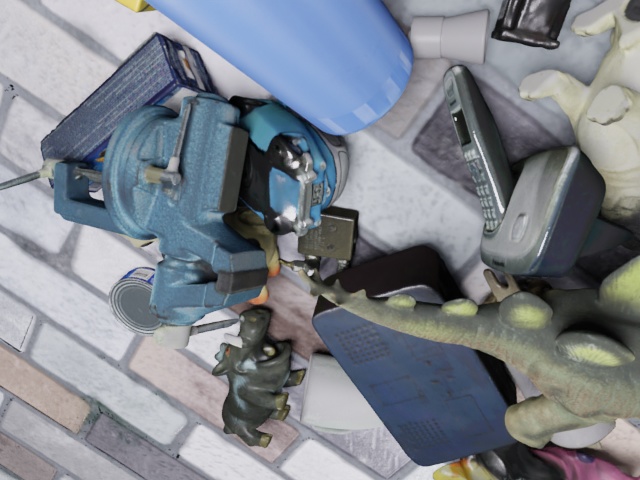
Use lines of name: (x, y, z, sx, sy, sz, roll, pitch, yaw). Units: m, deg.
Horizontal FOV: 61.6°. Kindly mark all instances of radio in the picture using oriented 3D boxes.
radio: (0.104, 0.122, 0.549, 0.131, 0.073, 0.229, -25, 113, 25)

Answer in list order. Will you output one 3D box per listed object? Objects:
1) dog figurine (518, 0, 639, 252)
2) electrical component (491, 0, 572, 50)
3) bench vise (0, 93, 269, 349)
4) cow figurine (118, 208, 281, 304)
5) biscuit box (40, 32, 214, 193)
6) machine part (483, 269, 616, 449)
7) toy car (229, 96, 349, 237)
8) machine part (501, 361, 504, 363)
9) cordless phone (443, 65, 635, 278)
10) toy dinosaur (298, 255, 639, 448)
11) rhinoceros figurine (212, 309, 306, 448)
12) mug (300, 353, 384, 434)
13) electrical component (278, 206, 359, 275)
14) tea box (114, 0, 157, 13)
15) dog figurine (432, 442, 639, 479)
dog figurine: (0.278, -0.096, 0.435, 0.172, 0.121, 0.190, -40, 124, 15)
electrical component: (0.172, -0.207, 0.404, 0.048, 0.075, 0.119, 14, 115, 6)
bench vise: (-0.158, -0.024, 0.485, 0.241, 0.129, 0.223, 12, 107, 21)
cow figurine: (-0.141, -0.012, 0.587, 0.195, 0.085, 0.127, 11, 124, 13)
biscuit box: (-0.203, -0.121, 0.551, 0.203, 0.059, 0.063, -28, 76, 26)
machine part: (0.235, 0.127, 0.555, 0.079, 0.079, 0.243, -25, 106, 25)
toy car: (-0.026, -0.074, 0.507, 0.162, 0.103, 0.109, 39, 133, 47)
machine part: (0.134, 0.117, 0.602, 0.139, 0.039, 0.084, 30, 128, -3)
cordless phone: (0.155, -0.067, 0.436, 0.089, 0.146, 0.184, -23, 91, 3)
toy dinosaur: (0.214, 0.084, 0.396, 0.472, 0.105, 0.198, 6, 149, -2)
rhinoceros figurine: (-0.081, 0.170, 0.673, 0.112, 0.073, 0.190, 22, 122, 16)
mug: (0.032, 0.195, 0.646, 0.107, 0.081, 0.109, 9, 115, 1)
electrical component: (0.000, -0.003, 0.573, 0.078, 0.045, 0.102, 15, 119, 9)
tea box: (-0.158, -0.297, 0.457, 0.098, 0.068, 0.169, 31, 119, -1)
dog figurine: (0.246, 0.285, 0.614, 0.219, 0.108, 0.191, 16, 149, 25)
